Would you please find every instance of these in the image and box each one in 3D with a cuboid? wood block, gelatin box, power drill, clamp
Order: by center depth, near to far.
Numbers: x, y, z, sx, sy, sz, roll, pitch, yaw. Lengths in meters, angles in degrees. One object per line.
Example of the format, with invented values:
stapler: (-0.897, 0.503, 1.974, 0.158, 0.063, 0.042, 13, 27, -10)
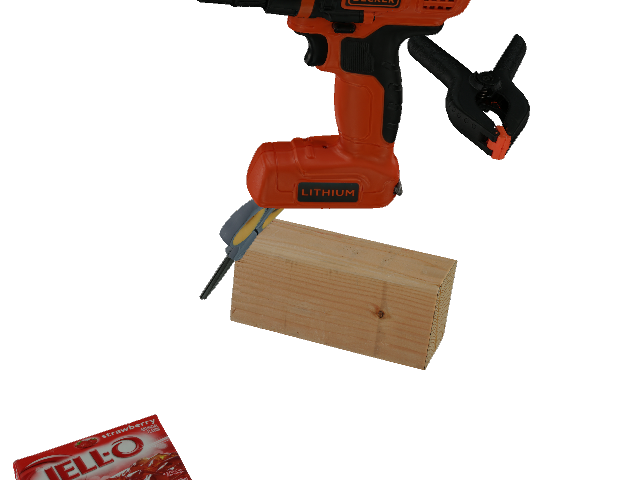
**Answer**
gelatin box: (-0.122, 0.140, 0.604, 0.089, 0.030, 0.073, -15, 28, -20)
power drill: (-0.004, -0.108, 0.690, 0.184, 0.188, 0.057, 1, 40, -9)
clamp: (0.144, -0.147, 1.020, 0.120, 0.039, 0.171, 2, 44, 1)
wood block: (0.022, 0.051, 1.080, 0.206, 0.091, 0.090, 13, 23, 15)

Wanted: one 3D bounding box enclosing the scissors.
scissors: (-0.076, 0.009, 0.893, 0.202, 0.016, 0.096, -48, -9, 35)
